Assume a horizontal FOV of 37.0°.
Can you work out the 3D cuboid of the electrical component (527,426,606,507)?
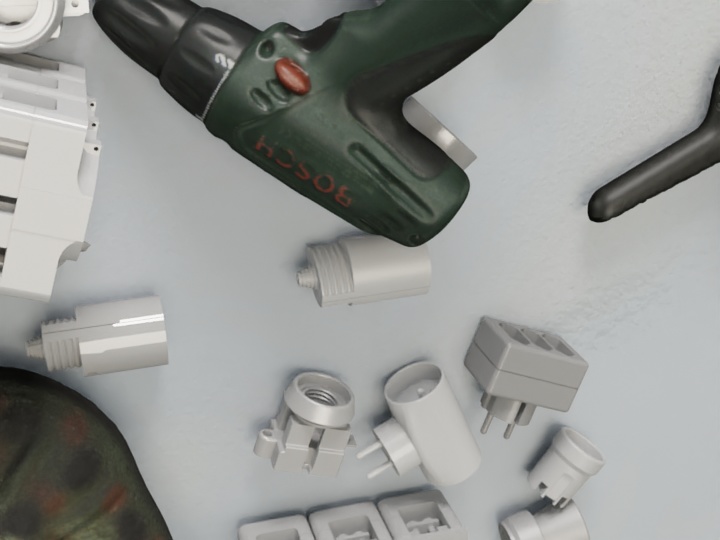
[{"bbox_3d":[0.149,0.144,0.783,0.040,0.040,0.046,30,105,-24],"label":"electrical component"}]

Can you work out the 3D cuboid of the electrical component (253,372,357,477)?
[{"bbox_3d":[-0.031,0.101,0.710,0.066,0.048,0.055,11,115,-20],"label":"electrical component"}]

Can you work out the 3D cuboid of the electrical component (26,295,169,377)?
[{"bbox_3d":[-0.159,0.042,0.650,0.081,0.043,0.043,-8,112,-14],"label":"electrical component"}]

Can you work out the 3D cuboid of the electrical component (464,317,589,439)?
[{"bbox_3d":[0.107,0.082,0.741,0.066,0.047,0.076,15,106,-21],"label":"electrical component"}]

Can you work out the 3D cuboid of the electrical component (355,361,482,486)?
[{"bbox_3d":[0.035,0.114,0.732,0.079,0.043,0.077,-30,118,-8],"label":"electrical component"}]

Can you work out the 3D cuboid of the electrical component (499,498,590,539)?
[{"bbox_3d":[0.136,0.196,0.796,0.055,0.045,0.045,-19,114,-8],"label":"electrical component"}]

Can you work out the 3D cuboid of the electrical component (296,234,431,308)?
[{"bbox_3d":[0.000,0.000,0.681,0.081,0.043,0.043,-8,112,-13],"label":"electrical component"}]

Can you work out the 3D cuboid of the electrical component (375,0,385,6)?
[{"bbox_3d":[0.032,-0.186,0.612,0.059,0.053,0.095,-27,115,-5],"label":"electrical component"}]

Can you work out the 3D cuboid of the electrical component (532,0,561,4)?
[{"bbox_3d":[0.090,-0.215,0.607,0.052,0.073,0.138,-30,116,-3],"label":"electrical component"}]

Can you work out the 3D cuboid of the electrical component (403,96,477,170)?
[{"bbox_3d":[0.036,-0.070,0.659,0.055,0.055,0.047,38,100,-25],"label":"electrical component"}]

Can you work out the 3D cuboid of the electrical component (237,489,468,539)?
[{"bbox_3d":[-0.005,0.215,0.752,0.150,0.061,0.089,-8,112,-13],"label":"electrical component"}]

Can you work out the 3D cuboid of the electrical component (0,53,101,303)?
[{"bbox_3d":[-0.172,-0.054,0.550,0.062,0.150,0.089,11,107,-19],"label":"electrical component"}]

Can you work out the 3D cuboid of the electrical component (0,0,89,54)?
[{"bbox_3d":[-0.183,-0.144,0.562,0.078,0.057,0.058,-4,108,-12],"label":"electrical component"}]
